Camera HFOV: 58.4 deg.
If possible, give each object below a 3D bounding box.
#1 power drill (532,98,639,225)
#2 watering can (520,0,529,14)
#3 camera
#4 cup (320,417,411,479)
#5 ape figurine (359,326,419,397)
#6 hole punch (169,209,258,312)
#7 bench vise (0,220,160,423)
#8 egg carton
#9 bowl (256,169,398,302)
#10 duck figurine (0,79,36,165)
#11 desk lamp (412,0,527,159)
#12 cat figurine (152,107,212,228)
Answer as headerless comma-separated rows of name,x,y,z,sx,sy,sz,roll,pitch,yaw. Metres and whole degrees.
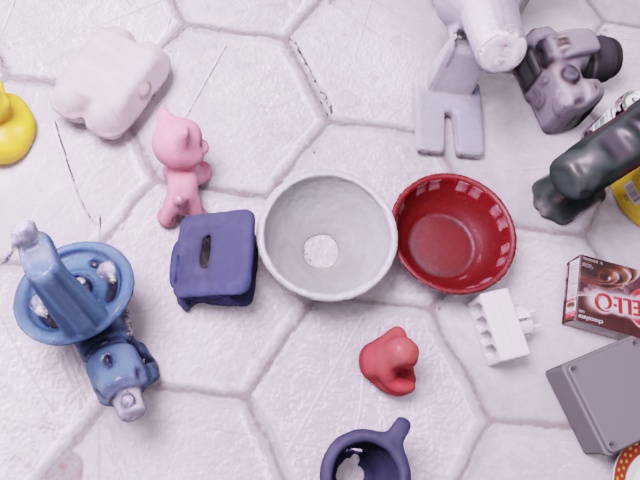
power drill,0.363,-0.105,0.712,0.230,0.208,0.075,-30,76,-16
watering can,0.287,-0.404,0.821,0.173,0.194,0.101,-14,72,-12
camera,0.372,-0.245,0.823,0.137,0.101,0.143,-13,72,-11
cup,0.049,0.238,0.607,0.091,0.095,0.118,38,70,8
ape figurine,0.086,0.134,0.652,0.076,0.092,0.078,15,69,-1
hole punch,-0.123,0.023,0.667,0.101,0.091,0.108,3,69,-6
bench vise,-0.223,0.070,0.568,0.207,0.219,0.122,41,70,9
egg carton,-0.268,-0.205,0.745,0.107,0.069,0.150,25,69,3
bowl,0.006,0.003,0.700,0.167,0.074,0.167,2,70,-6
duck figurine,-0.399,-0.151,0.700,0.077,0.086,0.104,-3,70,-8
desk lamp,0.198,-0.246,0.741,0.118,0.213,0.203,3,69,-6
cat figurine,-0.168,-0.090,0.689,0.067,0.117,0.128,-1,70,-7
